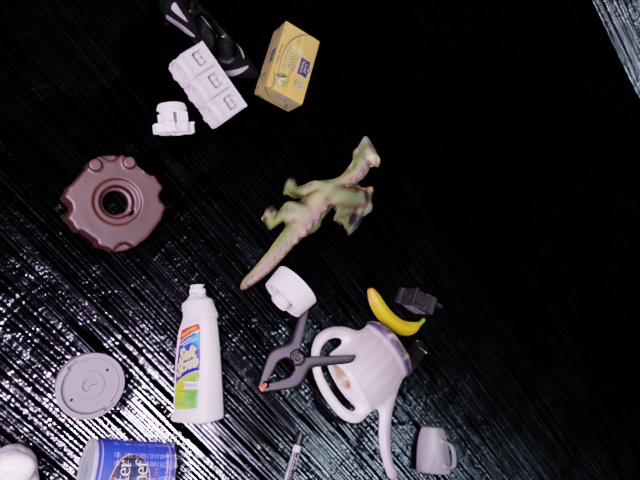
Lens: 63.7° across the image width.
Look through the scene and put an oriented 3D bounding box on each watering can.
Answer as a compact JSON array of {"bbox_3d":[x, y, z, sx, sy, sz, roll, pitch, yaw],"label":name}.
[{"bbox_3d":[0.124,0.336,1.176,0.227,0.102,0.348,-33,87,-29],"label":"watering can"}]

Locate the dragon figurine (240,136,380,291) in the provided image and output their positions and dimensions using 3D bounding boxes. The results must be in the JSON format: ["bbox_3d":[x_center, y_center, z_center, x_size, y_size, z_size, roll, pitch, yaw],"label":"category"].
[{"bbox_3d":[0.003,-0.054,1.082,0.120,0.242,0.417,43,62,-28],"label":"dragon figurine"}]

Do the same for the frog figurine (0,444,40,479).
[{"bbox_3d":[-0.481,0.383,0.763,0.121,0.159,0.139,46,64,-23],"label":"frog figurine"}]
